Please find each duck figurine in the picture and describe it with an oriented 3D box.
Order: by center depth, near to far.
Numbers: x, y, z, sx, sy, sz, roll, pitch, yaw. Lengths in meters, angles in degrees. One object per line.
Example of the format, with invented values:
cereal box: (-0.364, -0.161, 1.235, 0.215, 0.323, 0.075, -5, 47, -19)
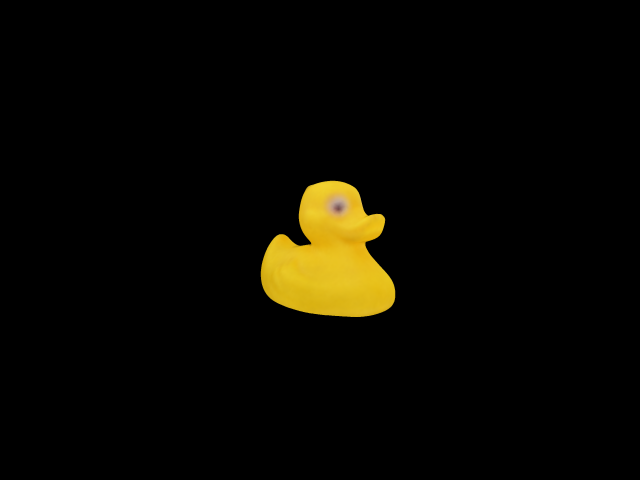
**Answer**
duck figurine: (0.004, 0.001, 0.400, 0.104, 0.086, 0.078, 8, 13, 39)
